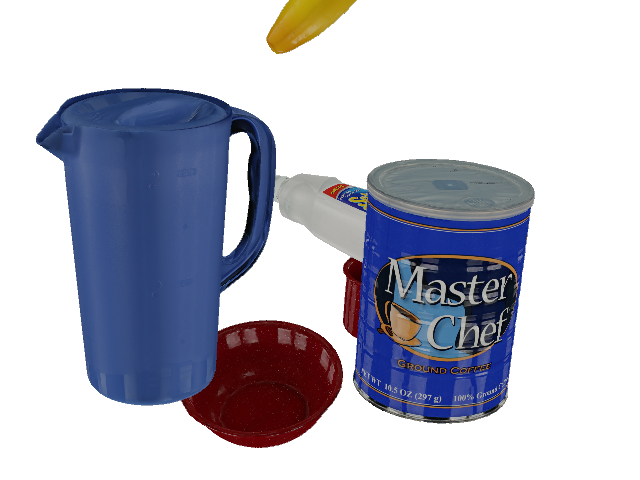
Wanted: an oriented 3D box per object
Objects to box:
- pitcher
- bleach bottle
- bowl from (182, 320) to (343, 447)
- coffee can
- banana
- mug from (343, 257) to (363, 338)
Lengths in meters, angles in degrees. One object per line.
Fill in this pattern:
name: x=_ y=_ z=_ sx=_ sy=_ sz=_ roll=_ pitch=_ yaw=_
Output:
pitcher: x=-0.128 y=0.003 z=0.863 sx=0.149 sy=0.243 sz=0.144 roll=9 pitch=23 yaw=18
bleach bottle: x=0.039 y=-0.019 z=1.118 sx=0.251 sy=0.068 sz=0.102 roll=22 pitch=28 yaw=35
bowl: x=-0.057 y=0.151 z=1.051 sx=0.162 sy=0.055 sz=0.162 roll=-3 pitch=37 yaw=2
coffee can: x=0.076 y=0.029 z=0.678 sx=0.103 sy=0.140 sz=0.103 roll=3 pitch=21 yaw=-1
banana: x=0.020 y=-0.211 z=0.763 sx=0.070 sy=0.197 sz=0.037 roll=-8 pitch=-40 yaw=39
mug: x=0.080 y=0.076 z=1.296 sx=0.117 sy=0.081 sz=0.093 roll=24 pitch=33 yaw=33
